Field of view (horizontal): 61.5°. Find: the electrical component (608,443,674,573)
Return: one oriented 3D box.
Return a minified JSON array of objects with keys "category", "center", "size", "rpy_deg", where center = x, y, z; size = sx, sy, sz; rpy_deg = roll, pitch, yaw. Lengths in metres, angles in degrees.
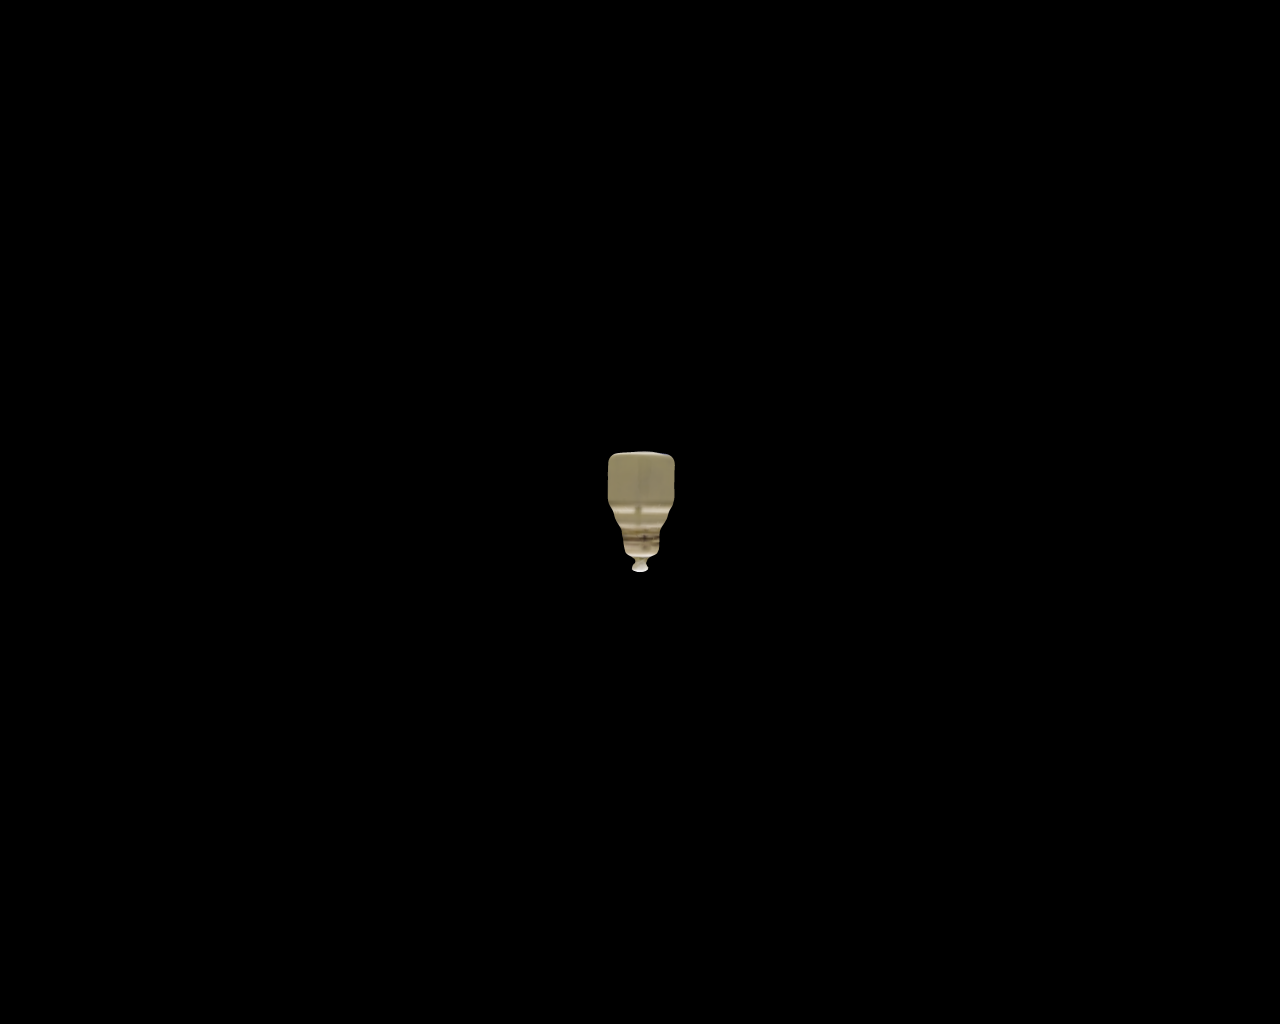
[{"category":"electrical component","center":[0.001,-0.003,0.650],"size":[0.040,0.078,0.040],"rpy_deg":[0,0,0]}]
